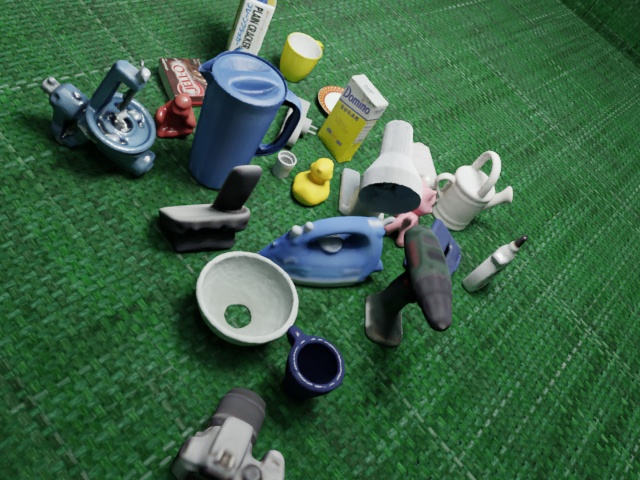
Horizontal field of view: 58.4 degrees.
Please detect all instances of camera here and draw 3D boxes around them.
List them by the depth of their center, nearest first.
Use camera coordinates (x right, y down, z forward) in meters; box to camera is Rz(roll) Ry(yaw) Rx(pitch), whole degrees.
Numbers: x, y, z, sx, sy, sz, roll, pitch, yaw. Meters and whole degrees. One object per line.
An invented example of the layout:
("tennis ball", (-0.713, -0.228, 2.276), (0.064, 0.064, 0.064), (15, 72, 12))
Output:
("camera", (-0.107, 0.278, 0.781), (0.143, 0.100, 0.137), (29, 47, -5))

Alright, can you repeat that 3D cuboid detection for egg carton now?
("egg carton", (0.207, -0.166, 1.317), (0.107, 0.069, 0.150), (9, 52, -22))

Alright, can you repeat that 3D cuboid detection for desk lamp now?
("desk lamp", (0.119, -0.120, 1.135), (0.118, 0.213, 0.203), (17, 49, -16))

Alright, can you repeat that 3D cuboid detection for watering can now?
("watering can", (0.341, -0.115, 1.264), (0.173, 0.194, 0.101), (-2, 56, -29))

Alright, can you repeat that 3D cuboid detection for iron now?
("iron", (0.009, 0.004, 1.030), (0.259, 0.141, 0.118), (-3, 57, -30))

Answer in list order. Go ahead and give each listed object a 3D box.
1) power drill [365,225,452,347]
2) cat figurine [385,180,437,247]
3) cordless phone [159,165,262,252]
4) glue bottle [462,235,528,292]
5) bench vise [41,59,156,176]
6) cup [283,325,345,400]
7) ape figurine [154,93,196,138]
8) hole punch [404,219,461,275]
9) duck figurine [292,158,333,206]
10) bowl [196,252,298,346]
("power drill", (0.156, 0.096, 0.990), (0.076, 0.208, 0.229), (17, 49, -16))
("cat figurine", (0.198, -0.064, 1.200), (0.067, 0.117, 0.128), (37, 47, 3))
("cordless phone", (-0.180, -0.067, 0.954), (0.148, 0.185, 0.094), (-9, 60, -33))
("glue bottle", (0.363, 0.043, 1.167), (0.078, 0.173, 0.037), (-24, 69, -39))
("bench vise", (-0.364, -0.219, 0.949), (0.208, 0.219, 0.121), (15, 49, -17))
("cup", (-0.027, 0.198, 0.890), (0.092, 0.095, 0.117), (-22, 68, -38))
("ape figurine", (-0.274, -0.245, 1.106), (0.078, 0.092, 0.076), (27, 47, -7))
("hole punch", (0.243, 0.026, 1.172), (0.101, 0.091, 0.109), (36, 47, 1))
("duck figurine", (-0.007, -0.125, 1.160), (0.077, 0.086, 0.105), (36, 47, 2))
("bowl", (-0.124, 0.105, 0.925), (0.168, 0.074, 0.167), (15, 50, -18))
